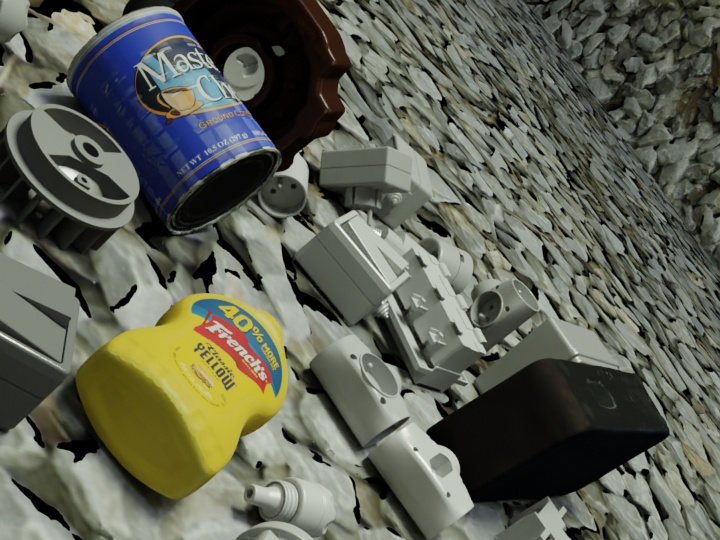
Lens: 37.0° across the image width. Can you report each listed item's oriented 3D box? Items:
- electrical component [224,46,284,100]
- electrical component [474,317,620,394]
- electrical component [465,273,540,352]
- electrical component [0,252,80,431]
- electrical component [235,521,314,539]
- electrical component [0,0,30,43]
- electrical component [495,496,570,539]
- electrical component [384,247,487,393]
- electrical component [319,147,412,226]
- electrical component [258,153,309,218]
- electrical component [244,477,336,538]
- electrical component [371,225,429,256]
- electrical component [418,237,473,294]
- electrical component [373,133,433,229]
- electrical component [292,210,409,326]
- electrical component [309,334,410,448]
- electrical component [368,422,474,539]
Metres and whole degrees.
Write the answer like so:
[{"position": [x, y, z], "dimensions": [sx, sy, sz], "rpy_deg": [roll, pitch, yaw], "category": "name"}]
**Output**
[{"position": [-0.112, -0.202, 1.016], "dimensions": [0.108, 0.108, 0.060], "rpy_deg": [34, 20, -33], "category": "electrical component"}, {"position": [0.188, 0.106, 1.075], "dimensions": [0.109, 0.109, 0.056], "rpy_deg": [18, 35, -53], "category": "electrical component"}, {"position": [0.141, 0.036, 1.141], "dimensions": [0.044, 0.077, 0.079], "rpy_deg": [31, 28, -39], "category": "electrical component"}, {"position": [-0.195, 0.024, 0.543], "dimensions": [0.096, 0.061, 0.061], "rpy_deg": [36, 25, -30], "category": "electrical component"}, {"position": [-0.051, 0.173, 0.580], "dimensions": [0.078, 0.058, 0.057], "rpy_deg": [48, 25, -4], "category": "electrical component"}, {"position": [-0.270, -0.190, 0.767], "dimensions": [0.043, 0.043, 0.062], "rpy_deg": [57, 15, 18], "category": "electrical component"}, {"position": [0.153, 0.230, 0.894], "dimensions": [0.063, 0.042, 0.081], "rpy_deg": [55, 23, 10], "category": "electrical component"}, {"position": [0.063, 0.043, 0.999], "dimensions": [0.079, 0.063, 0.121], "rpy_deg": [23, 33, -48], "category": "electrical component"}, {"position": [0.004, -0.081, 1.091], "dimensions": [0.047, 0.083, 0.075], "rpy_deg": [14, 78, -55], "category": "electrical component"}, {"position": [-0.069, -0.086, 0.987], "dimensions": [0.043, 0.043, 0.081], "rpy_deg": [40, 23, -22], "category": "electrical component"}, {"position": [-0.046, 0.145, 0.666], "dimensions": [0.061, 0.035, 0.035], "rpy_deg": [27, 31, -40], "category": "electrical component"}, {"position": [0.036, -0.016, 1.073], "dimensions": [0.081, 0.043, 0.043], "rpy_deg": [39, 24, -24], "category": "electrical component"}, {"position": [0.083, -0.003, 1.128], "dimensions": [0.047, 0.055, 0.055], "rpy_deg": [27, 31, -36], "category": "electrical component"}, {"position": [0.041, -0.092, 1.180], "dimensions": [0.061, 0.062, 0.096], "rpy_deg": [38, 24, -25], "category": "electrical component"}, {"position": [0.000, 0.000, 0.953], "dimensions": [0.096, 0.061, 0.062], "rpy_deg": [50, 22, 2], "category": "electrical component"}, {"position": [0.008, 0.092, 0.841], "dimensions": [0.077, 0.044, 0.079], "rpy_deg": [55, 22, 15], "category": "electrical component"}, {"position": [0.053, 0.156, 0.822], "dimensions": [0.077, 0.043, 0.079], "rpy_deg": [54, 22, 11], "category": "electrical component"}]
